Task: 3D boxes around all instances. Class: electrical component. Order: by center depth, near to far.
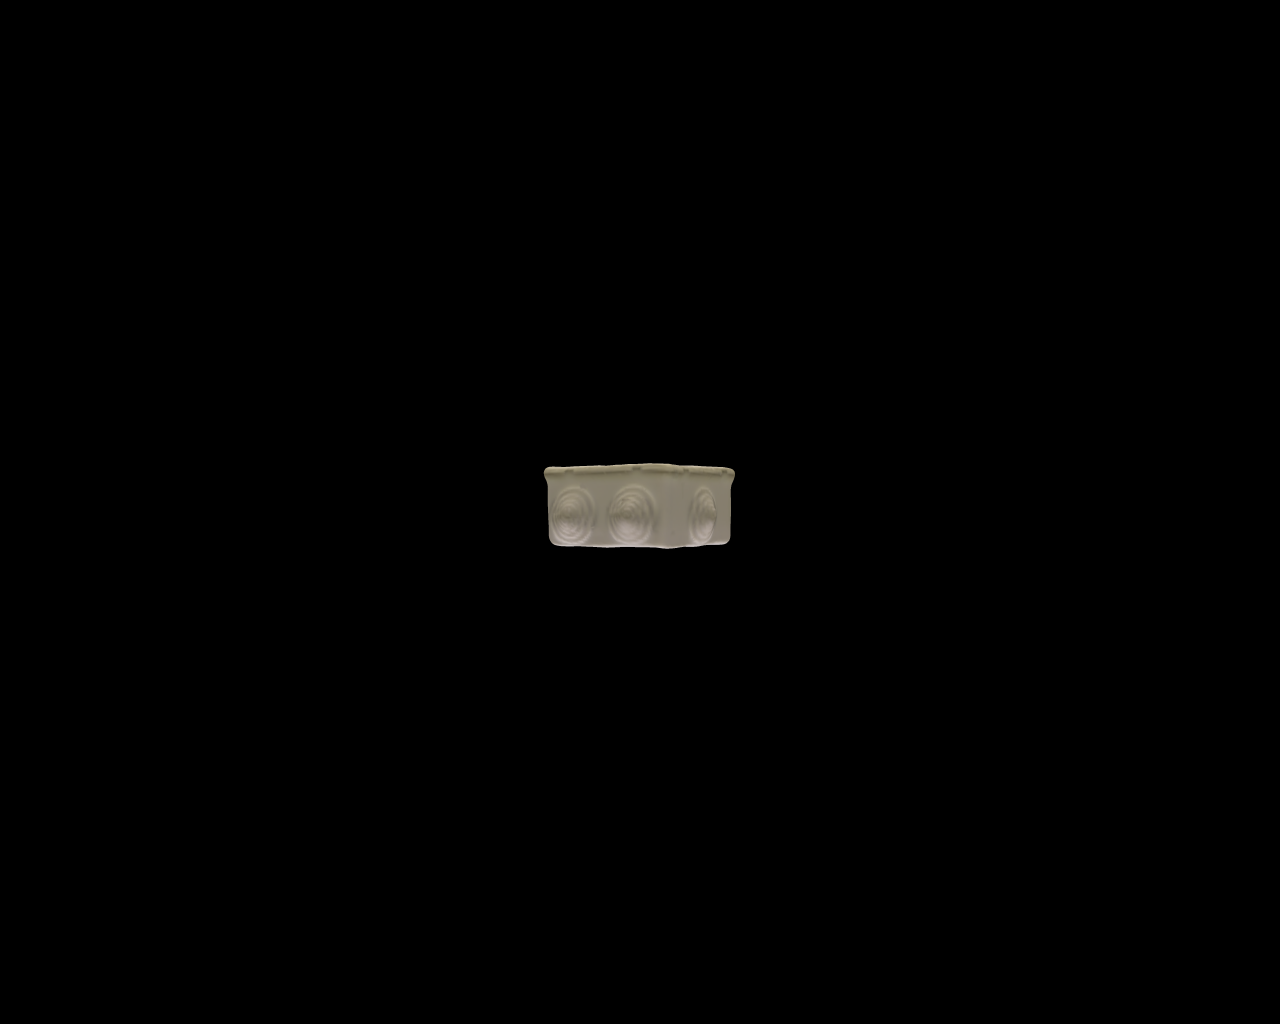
[{"bbox_3d":[0.001,-0.003,0.650,0.100,0.048,0.100,0,0,32],"label":"electrical component"}]
